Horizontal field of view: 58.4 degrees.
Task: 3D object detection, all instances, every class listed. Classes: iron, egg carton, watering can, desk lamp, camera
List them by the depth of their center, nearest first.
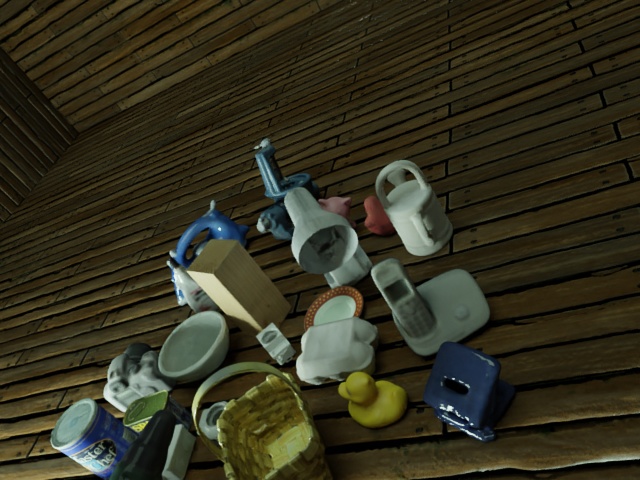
[{"bbox_3d":[0.031,0.195,1.000,0.150,0.070,0.107,-17,37,26],"label":"egg carton"},{"bbox_3d":[0.169,-0.073,1.100,0.101,0.195,0.172,-40,33,-7],"label":"watering can"},{"bbox_3d":[0.010,0.004,1.127,0.118,0.214,0.202,-34,33,2],"label":"desk lamp"},{"bbox_3d":[-0.395,0.278,1.248,0.143,0.101,0.136,-28,34,11],"label":"camera"},{"bbox_3d":[-0.304,0.027,1.447,0.118,0.142,0.259,12,55,49],"label":"iron"}]

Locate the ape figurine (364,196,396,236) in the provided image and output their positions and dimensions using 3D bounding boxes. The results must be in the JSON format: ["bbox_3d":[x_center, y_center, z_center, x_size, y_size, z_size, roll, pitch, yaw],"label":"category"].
[{"bbox_3d":[0.125,-0.058,1.215,0.077,0.092,0.076,-29,33,10],"label":"ape figurine"}]

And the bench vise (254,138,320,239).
[{"bbox_3d":[-0.094,-0.121,1.374,0.121,0.220,0.207,-16,38,27],"label":"bench vise"}]

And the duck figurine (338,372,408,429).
[{"bbox_3d":[0.077,0.239,0.887,0.104,0.086,0.077,-11,40,32],"label":"duck figurine"}]

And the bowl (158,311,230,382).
[{"bbox_3d":[-0.249,0.234,1.197,0.167,0.075,0.167,-23,35,18],"label":"bowl"}]

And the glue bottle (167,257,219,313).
[{"bbox_3d":[-0.293,0.101,1.314,0.078,0.174,0.037,-40,33,-7],"label":"glue bottle"}]

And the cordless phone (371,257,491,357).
[{"bbox_3d":[0.172,0.084,0.906,0.147,0.185,0.094,-32,33,6],"label":"cordless phone"}]

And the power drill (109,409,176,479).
[{"bbox_3d":[-0.239,0.399,0.854,0.075,0.209,0.230,1,48,43],"label":"power drill"}]

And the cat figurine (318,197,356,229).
[{"bbox_3d":[0.023,-0.055,1.279,0.127,0.118,0.067,-2,45,40],"label":"cat figurine"}]

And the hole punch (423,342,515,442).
[{"bbox_3d":[0.204,0.210,0.804,0.108,0.091,0.101,14,57,50],"label":"hole punch"}]
